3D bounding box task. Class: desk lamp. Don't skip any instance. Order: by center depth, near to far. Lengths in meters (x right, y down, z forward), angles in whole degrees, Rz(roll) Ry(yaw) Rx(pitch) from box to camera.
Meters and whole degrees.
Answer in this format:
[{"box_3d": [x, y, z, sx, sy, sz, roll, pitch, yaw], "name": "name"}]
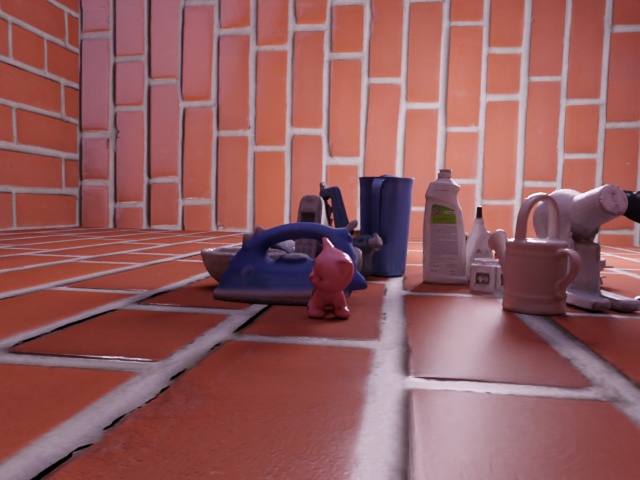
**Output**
[{"box_3d": [0.480, 0.009, 1.033, 0.118, 0.213, 0.203, 1, 4, -10], "name": "desk lamp"}]

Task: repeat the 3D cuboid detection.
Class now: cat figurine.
[{"box_3d": [0.016, 0.054, 0.853, 0.067, 0.118, 0.128, 1, 3, -4], "name": "cat figurine"}]

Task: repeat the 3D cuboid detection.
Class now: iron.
[{"box_3d": [-0.051, 0.033, 0.976, 0.258, 0.141, 0.118, 1, 3, -5], "name": "iron"}]

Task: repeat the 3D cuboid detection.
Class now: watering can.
[{"box_3d": [0.351, 0.020, 0.949, 0.172, 0.194, 0.101, 5, 5, 40], "name": "watering can"}]

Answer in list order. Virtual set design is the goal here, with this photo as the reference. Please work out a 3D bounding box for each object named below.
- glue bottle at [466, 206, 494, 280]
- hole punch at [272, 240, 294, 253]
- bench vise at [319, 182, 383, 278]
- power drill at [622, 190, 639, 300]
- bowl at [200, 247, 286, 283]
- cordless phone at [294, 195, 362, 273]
[{"box_3d": [0.366, 0.009, 1.323, 0.078, 0.173, 0.037, 0, 4, -23], "name": "glue bottle"}, {"box_3d": [-0.052, 0.041, 1.273, 0.101, 0.091, 0.109, 3, 4, 20], "name": "hole punch"}, {"box_3d": [0.055, -0.024, 1.320, 0.206, 0.220, 0.122, 3, 4, 21], "name": "bench vise"}, {"box_3d": [0.610, 0.016, 1.010, 0.228, 0.208, 0.076, 5, 5, 43], "name": "power drill"}, {"box_3d": [-0.149, 0.056, 1.113, 0.167, 0.075, 0.167, 2, 3, 0], "name": "bowl"}, {"box_3d": [0.010, 0.004, 1.126, 0.147, 0.185, 0.094, 3, 4, 24], "name": "cordless phone"}]
